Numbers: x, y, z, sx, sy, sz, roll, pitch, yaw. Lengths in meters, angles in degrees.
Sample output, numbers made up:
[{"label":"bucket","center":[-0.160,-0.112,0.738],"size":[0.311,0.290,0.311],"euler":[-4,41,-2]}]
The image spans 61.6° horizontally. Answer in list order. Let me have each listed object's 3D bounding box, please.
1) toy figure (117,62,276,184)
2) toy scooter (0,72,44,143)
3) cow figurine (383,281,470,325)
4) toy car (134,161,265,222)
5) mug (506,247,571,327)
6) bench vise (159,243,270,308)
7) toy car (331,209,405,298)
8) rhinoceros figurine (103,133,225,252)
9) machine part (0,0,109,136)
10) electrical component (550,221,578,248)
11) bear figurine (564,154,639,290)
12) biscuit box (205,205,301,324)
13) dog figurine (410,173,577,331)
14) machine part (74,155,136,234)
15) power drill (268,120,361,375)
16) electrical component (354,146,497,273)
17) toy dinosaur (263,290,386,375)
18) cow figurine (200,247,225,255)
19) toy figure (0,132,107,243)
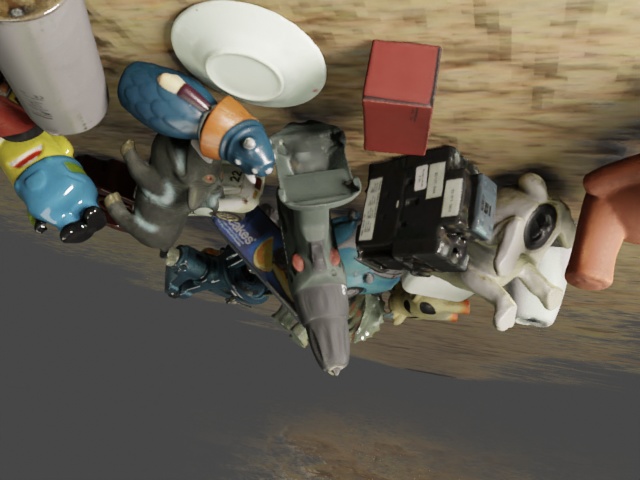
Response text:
[{"label":"toy figure","center":[-0.103,-0.106,0.474],"size":[0.154,0.057,0.064],"euler":[28,179,5]},{"label":"toy scooter","center":[-0.358,-0.158,0.507],"size":[0.184,0.075,0.135],"euler":[15,162,7]},{"label":"cow figurine","center":[0.183,0.107,0.956],"size":[0.127,0.085,0.195],"euler":[5,165,1]},{"label":"toy car","center":[-0.156,-0.064,0.660],"size":[0.202,0.073,0.056],"euler":[2,163,30]},{"label":"mug","center":[0.277,0.059,0.701],"size":[0.081,0.107,0.109],"euler":[9,160,14]},{"label":"bench vise","center":[-0.140,0.035,0.901],"size":[0.241,0.129,0.223],"euler":[-25,133,27]},{"label":"toy car","center":[0.074,0.019,0.730],"size":[0.103,0.109,0.161],"euler":[-26,154,33]},{"label":"rhinoceros figurine","center":[-0.154,-0.064,0.573],"size":[0.190,0.112,0.073],"euler":[-49,166,32]},{"label":"machine part","center":[-0.216,-0.151,0.420],"size":[0.079,0.079,0.243],"euler":[15,162,-10]},{"label":"electrical component","center":[0.269,-0.010,0.631],"size":[0.094,0.021,0.063],"euler":[5,162,21]},{"label":"bear figurine","center":[0.283,-0.029,0.395],"size":[0.120,0.132,0.196],"euler":[11,169,-4]},{"label":"biscuit box","center":[-0.071,0.013,0.695],"size":[0.203,0.059,0.062],"euler":[46,170,16]},{"label":"dog figurine","center":[0.172,-0.011,0.608],"size":[0.121,0.172,0.191],"euler":[-4,-156,-31]},{"label":"machine part","center":[-0.295,-0.062,0.790],"size":[0.179,0.056,0.179],"euler":[11,161,4]},{"label":"power drill","center":[-0.001,-0.002,0.553],"size":[0.086,0.232,0.207],"euler":[-12,146,-2]},{"label":"electrical component","center":[0.105,-0.027,0.535],"size":[0.134,0.115,0.058],"euler":[-4,159,45]},{"label":"toy dinosaur","center":[0.024,0.117,0.969],"size":[0.131,0.192,0.404],"euler":[36,165,22]},{"label":"cow figurine","center":[-0.163,0.055,1.058],"size":[0.167,0.068,0.098],"euler":[19,167,-20]},{"label":"toy figure","center":[-0.312,-0.073,0.606],"size":[0.180,0.082,0.089],"euler":[50,145,9]}]
